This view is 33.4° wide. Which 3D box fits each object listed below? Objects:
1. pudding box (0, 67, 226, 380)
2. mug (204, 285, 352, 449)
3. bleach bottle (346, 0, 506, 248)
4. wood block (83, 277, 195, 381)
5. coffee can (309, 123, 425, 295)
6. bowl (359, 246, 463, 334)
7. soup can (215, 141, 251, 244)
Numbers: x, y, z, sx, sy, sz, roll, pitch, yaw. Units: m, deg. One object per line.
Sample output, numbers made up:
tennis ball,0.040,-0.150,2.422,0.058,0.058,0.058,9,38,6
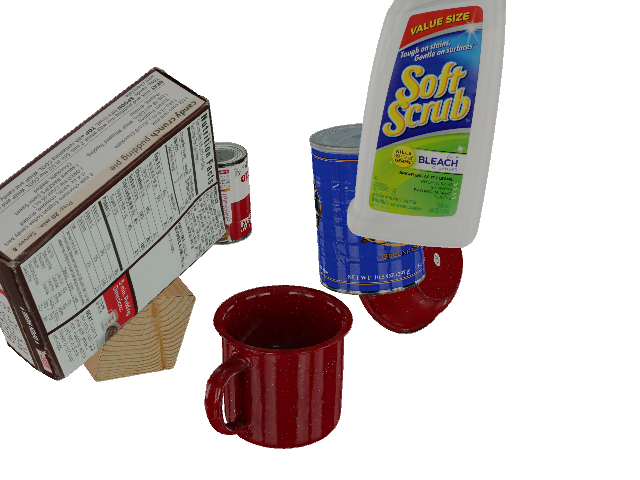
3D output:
pudding box,-0.092,-0.006,0.457,0.039,0.113,0.090,31,-31,23
mug,-0.033,0.091,0.719,0.093,0.081,0.117,19,30,33
bleach bottle,0.076,-0.122,0.751,0.102,0.251,0.068,8,26,11
wood block,-0.220,0.034,1.054,0.090,0.091,0.206,-5,36,-40
coffee can,0.045,-0.032,1.002,0.103,0.140,0.103,-4,18,1
bowl,0.110,0.024,1.201,0.161,0.162,0.055,0,-6,-42
soup can,-0.116,-0.056,1.239,0.068,0.102,0.068,-1,28,0
